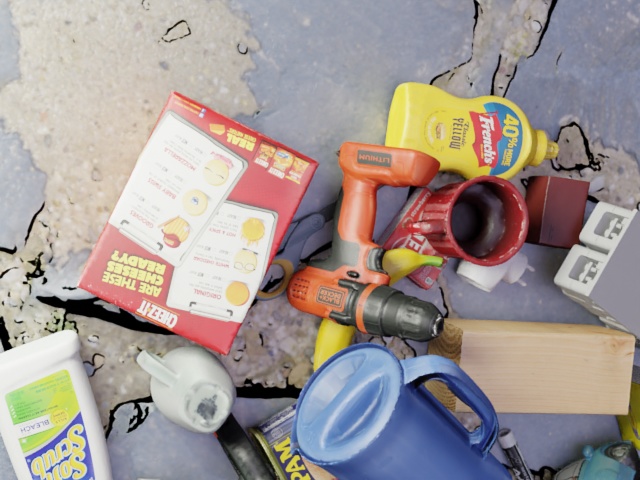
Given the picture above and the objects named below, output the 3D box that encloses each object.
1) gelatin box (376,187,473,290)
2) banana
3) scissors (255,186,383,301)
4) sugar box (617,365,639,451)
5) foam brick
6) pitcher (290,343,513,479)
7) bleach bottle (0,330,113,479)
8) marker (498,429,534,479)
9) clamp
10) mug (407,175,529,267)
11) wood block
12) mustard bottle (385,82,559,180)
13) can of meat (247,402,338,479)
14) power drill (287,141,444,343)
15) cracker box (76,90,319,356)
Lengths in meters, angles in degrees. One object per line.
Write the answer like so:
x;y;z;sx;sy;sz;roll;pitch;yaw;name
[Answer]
0.112;-0.002;1.163;0.073;0.030;0.089;38;83;-15;gelatin box
0.044;0.077;1.132;0.069;0.037;0.198;40;99;4;banana
-0.007;0.001;1.138;0.201;0.016;0.096;-16;100;-14;scissors
0.392;0.202;1.181;0.048;0.176;0.093;-21;100;-13;sugar box
0.261;-0.031;1.193;0.053;0.051;0.078;9;91;-15;foam brick
0.102;0.214;1.081;0.242;0.149;0.145;42;68;-33;pitcher
-0.249;0.224;1.064;0.102;0.068;0.251;-20;102;-12;bleach bottle
0.235;0.272;1.225;0.020;0.020;0.121;-29;101;-12;marker
-0.060;0.257;1.099;0.039;0.172;0.120;-23;145;-18;clamp
0.147;-0.018;1.113;0.117;0.082;0.093;-11;95;-17;mug
0.229;0.139;1.176;0.205;0.090;0.091;3;93;-17;wood block
0.170;-0.110;1.157;0.191;0.058;0.096;7;91;-16;mustard bottle
-0.016;0.224;1.132;0.083;0.057;0.102;-30;102;-15;can of meat
0.060;0.001;1.069;0.057;0.185;0.187;21;84;-53;power drill
-0.120;-0.017;1.066;0.164;0.072;0.213;26;88;-5;cracker box
